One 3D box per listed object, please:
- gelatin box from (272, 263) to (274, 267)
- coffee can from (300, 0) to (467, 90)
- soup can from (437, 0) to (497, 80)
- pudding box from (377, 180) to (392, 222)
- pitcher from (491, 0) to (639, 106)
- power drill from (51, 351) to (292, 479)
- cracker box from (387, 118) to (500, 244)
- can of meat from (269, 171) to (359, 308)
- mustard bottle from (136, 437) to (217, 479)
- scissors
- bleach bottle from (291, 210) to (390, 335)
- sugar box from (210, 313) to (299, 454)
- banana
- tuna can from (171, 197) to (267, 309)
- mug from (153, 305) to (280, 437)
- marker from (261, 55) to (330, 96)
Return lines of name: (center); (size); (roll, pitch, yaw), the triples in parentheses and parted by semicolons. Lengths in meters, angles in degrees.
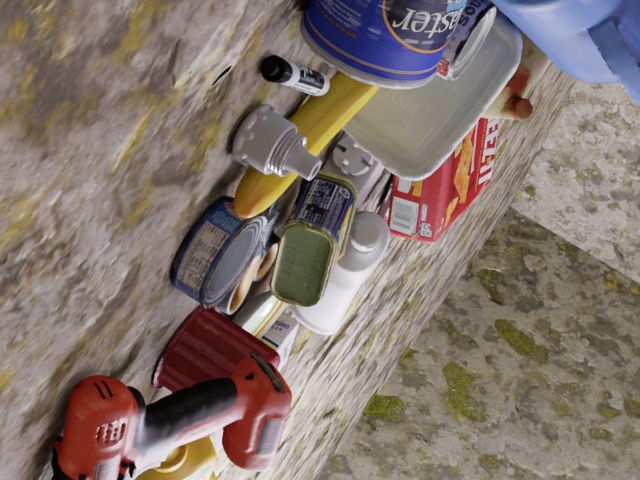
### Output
gelatin box: (-0.011, -0.006, 1.093); (0.089, 0.030, 0.073); (-60, 168, 8)
coffee can: (0.056, -0.187, 0.710); (0.102, 0.103, 0.140); (-44, 162, -51)
soup can: (0.076, -0.176, 0.825); (0.068, 0.102, 0.068); (-54, 168, -17)
pudding box: (0.127, -0.082, 1.450); (0.113, 0.039, 0.090); (-47, 165, -43)
pitcher: (0.203, -0.195, 0.815); (0.242, 0.149, 0.145); (3, 107, -63)
power drill: (-0.120, 0.169, 0.839); (0.187, 0.057, 0.185); (-12, 134, -36)
cracker box: (0.162, -0.112, 1.335); (0.213, 0.072, 0.164); (-40, 141, -53)
can of meat: (-0.007, 0.001, 0.992); (0.083, 0.057, 0.102); (-67, 173, -51)
mustard bottle: (-0.146, 0.223, 1.026); (0.096, 0.058, 0.192); (-20, 154, -16)
scissors: (-0.042, -0.020, 0.965); (0.202, 0.016, 0.096); (-63, 169, 25)
bleach bottle: (0.026, 0.032, 1.165); (0.102, 0.068, 0.251); (-58, 178, -16)
sugar box: (-0.091, 0.161, 1.165); (0.176, 0.048, 0.093); (-54, 169, -38)
banana: (-0.010, -0.085, 0.845); (0.197, 0.037, 0.070); (-48, -176, -21)
tuna can: (-0.079, 0.009, 0.836); (0.086, 0.034, 0.086); (-54, 168, -18)
mug: (-0.095, 0.125, 0.955); (0.117, 0.081, 0.093); (-61, 168, 12)
marker: (-0.018, -0.120, 0.786); (0.020, 0.020, 0.121); (-60, 168, 11)
